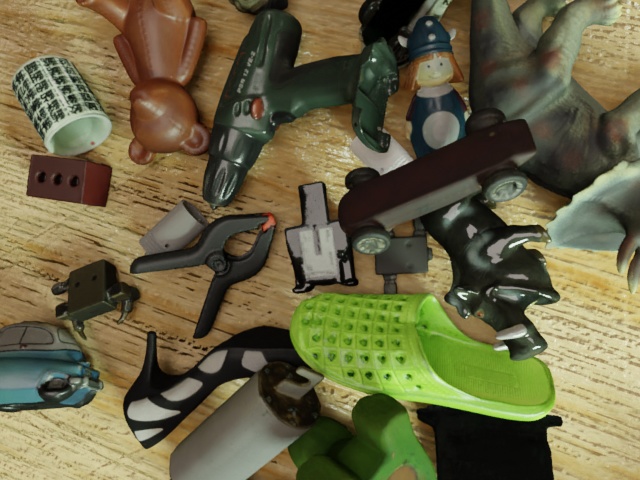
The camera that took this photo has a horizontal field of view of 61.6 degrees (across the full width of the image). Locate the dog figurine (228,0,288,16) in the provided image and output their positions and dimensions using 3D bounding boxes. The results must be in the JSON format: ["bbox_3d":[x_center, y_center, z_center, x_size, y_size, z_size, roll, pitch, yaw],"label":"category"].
[{"bbox_3d":[-0.003,-0.327,0.602,0.172,0.121,0.190,27,107,14],"label":"dog figurine"}]

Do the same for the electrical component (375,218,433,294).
[{"bbox_3d":[0.093,0.017,0.596,0.063,0.021,0.094,-1,87,10],"label":"electrical component"}]

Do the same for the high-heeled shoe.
[{"bbox_3d":[-0.103,0.174,0.602,0.249,0.086,0.145,2,98,10],"label":"high-heeled shoe"}]

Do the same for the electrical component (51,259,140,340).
[{"bbox_3d":[-0.274,0.071,0.654,0.102,0.045,0.078,-25,55,6],"label":"electrical component"}]

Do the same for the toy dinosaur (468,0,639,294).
[{"bbox_3d":[0.232,-0.127,0.534,0.192,0.131,0.405,-44,74,5],"label":"toy dinosaur"}]

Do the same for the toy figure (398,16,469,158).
[{"bbox_3d":[0.120,-0.147,0.551,0.064,0.058,0.154,-23,119,-18],"label":"toy figure"}]

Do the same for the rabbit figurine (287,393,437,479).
[{"bbox_3d":[0.039,0.225,0.545,0.159,0.170,0.121,45,69,-21],"label":"rabbit figurine"}]

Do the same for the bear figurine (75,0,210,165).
[{"bbox_3d":[-0.194,-0.193,0.609,0.120,0.132,0.195,-3,81,16],"label":"bear figurine"}]

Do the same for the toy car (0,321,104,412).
[{"bbox_3d":[-0.344,0.147,0.635,0.162,0.109,0.103,-6,68,1],"label":"toy car"}]

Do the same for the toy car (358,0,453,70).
[{"bbox_3d":[0.108,-0.260,0.550,0.201,0.056,0.073,-48,61,43],"label":"toy car"}]

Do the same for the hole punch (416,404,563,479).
[{"bbox_3d":[0.173,0.229,0.549,0.142,0.092,0.116,-3,57,12],"label":"hole punch"}]

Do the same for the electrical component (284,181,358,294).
[{"bbox_3d":[-0.001,-0.002,0.601,0.075,0.047,0.119,-11,85,9],"label":"electrical component"}]

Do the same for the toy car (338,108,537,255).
[{"bbox_3d":[0.108,-0.053,0.522,0.202,0.053,0.089,-23,51,25],"label":"toy car"}]

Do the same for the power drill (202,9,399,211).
[{"bbox_3d":[-0.025,-0.135,0.581,0.208,0.086,0.232,7,82,37],"label":"power drill"}]

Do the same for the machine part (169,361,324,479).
[{"bbox_3d":[-0.080,0.202,0.557,0.079,0.079,0.243,49,115,9],"label":"machine part"}]

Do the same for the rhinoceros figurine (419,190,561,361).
[{"bbox_3d":[0.169,0.024,0.534,0.112,0.073,0.190,-27,67,1],"label":"rhinoceros figurine"}]
